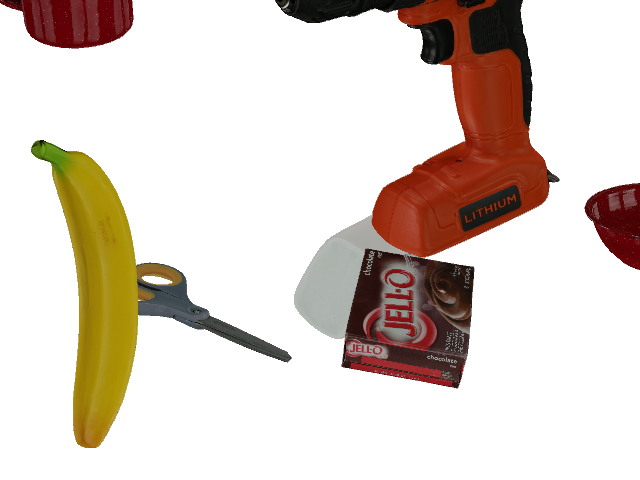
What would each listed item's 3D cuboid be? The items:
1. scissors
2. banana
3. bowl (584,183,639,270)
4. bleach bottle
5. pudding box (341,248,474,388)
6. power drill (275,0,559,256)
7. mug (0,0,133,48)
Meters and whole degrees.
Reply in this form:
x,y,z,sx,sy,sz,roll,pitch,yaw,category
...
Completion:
x,y,z,sx,sy,sz,roll,pitch,yaw,category
-0.100,0.054,0.885,0.202,0.016,0.096,14,23,17,scissors
-0.142,0.028,0.661,0.037,0.198,0.069,6,21,35,banana
0.355,-0.009,1.104,0.162,0.055,0.162,-3,23,1,bowl
0.072,0.009,1.077,0.068,0.103,0.250,37,30,14,bleach bottle
0.068,0.057,0.819,0.090,0.039,0.113,10,34,4,pudding box
0.061,-0.088,0.559,0.184,0.188,0.057,-22,37,-25,power drill
-0.194,-0.195,0.790,0.117,0.081,0.093,2,35,1,mug
